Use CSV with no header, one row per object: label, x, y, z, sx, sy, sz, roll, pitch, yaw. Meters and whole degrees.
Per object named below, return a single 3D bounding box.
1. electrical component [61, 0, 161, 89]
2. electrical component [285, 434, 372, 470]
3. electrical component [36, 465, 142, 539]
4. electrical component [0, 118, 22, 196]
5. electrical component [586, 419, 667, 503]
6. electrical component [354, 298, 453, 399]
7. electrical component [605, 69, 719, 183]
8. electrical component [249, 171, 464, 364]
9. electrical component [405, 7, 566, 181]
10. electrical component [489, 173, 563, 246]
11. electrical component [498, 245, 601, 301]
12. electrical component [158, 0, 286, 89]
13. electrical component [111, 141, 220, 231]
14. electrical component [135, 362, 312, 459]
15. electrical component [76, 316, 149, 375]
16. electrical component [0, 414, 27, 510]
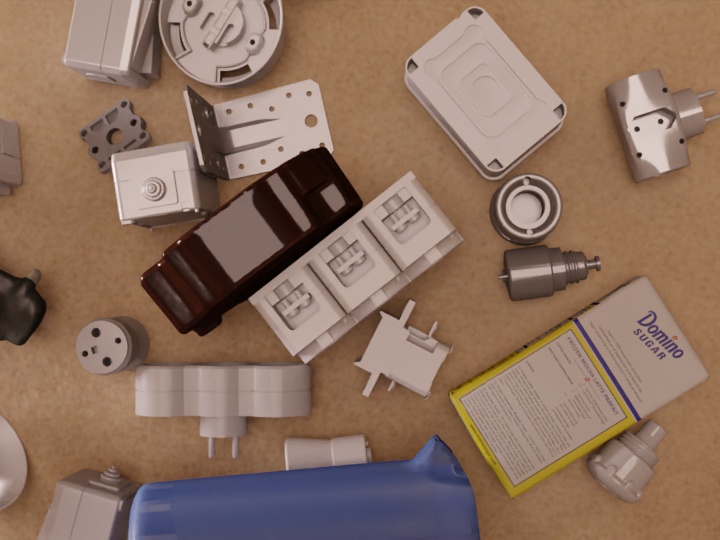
electrical component,-0.187,-0.196,0.845,0.061,0.062,0.096,10,90,5
electrical component,-0.024,0.148,0.838,0.065,0.044,0.044,-7,89,0
electrical component,-0.213,0.197,0.840,0.061,0.062,0.096,15,90,5
electrical component,-0.326,-0.087,0.854,0.096,0.062,0.061,-5,89,4
electrical component,0.207,0.142,0.818,0.048,0.048,0.062,41,86,4
electrical component,0.034,0.065,0.834,0.064,0.042,0.081,27,92,3
electrical component,0.237,-0.115,0.820,0.079,0.043,0.077,-18,88,4
electrical component,0.000,0.000,0.813,0.150,0.089,0.061,-38,86,3
electrical component,0.095,-0.133,0.824,0.078,0.057,0.113,-40,86,2
electrical component,0.128,-0.047,0.825,0.055,0.047,0.055,0,89,4
electrical component,0.145,0.000,0.827,0.078,0.040,0.040,-8,88,4
electrical component,-0.105,-0.191,0.837,0.099,0.064,0.099,0,89,4
electrical component,-0.149,-0.067,0.823,0.062,0.096,0.061,-9,88,4
electrical component,-0.106,0.110,0.838,0.138,0.052,0.073,0,89,5
electrical component,-0.194,0.059,0.844,0.045,0.055,0.045,0,89,4
electrical component,-0.315,0.152,0.834,0.064,0.099,0.099,-34,87,9
